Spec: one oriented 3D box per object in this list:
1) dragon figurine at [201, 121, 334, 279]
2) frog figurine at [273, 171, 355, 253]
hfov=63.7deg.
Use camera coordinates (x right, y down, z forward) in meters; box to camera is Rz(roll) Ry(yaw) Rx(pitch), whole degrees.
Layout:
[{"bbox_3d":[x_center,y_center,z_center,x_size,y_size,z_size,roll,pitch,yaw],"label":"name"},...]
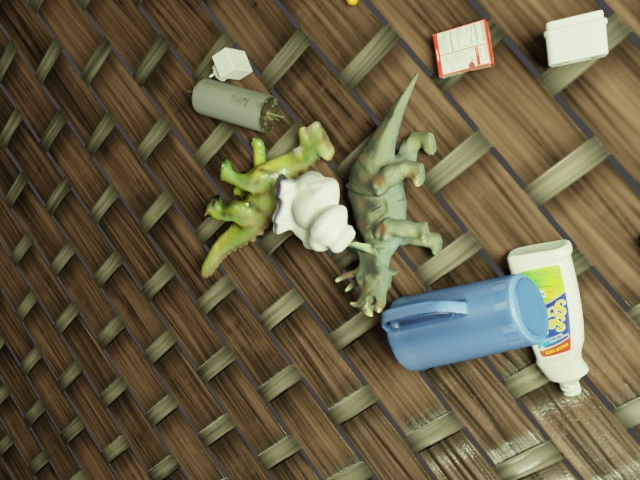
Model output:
[{"bbox_3d":[-0.089,-0.055,1.035,0.244,0.404,0.124,25,22,12],"label":"dragon figurine"},{"bbox_3d":[0.003,-0.046,0.917,0.160,0.137,0.122,21,8,26],"label":"frog figurine"}]
